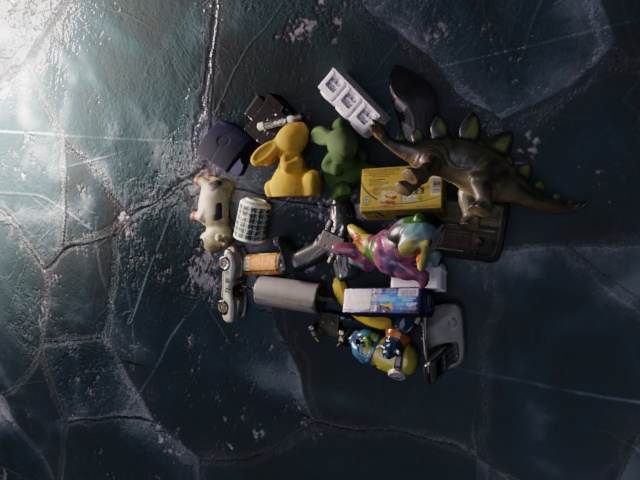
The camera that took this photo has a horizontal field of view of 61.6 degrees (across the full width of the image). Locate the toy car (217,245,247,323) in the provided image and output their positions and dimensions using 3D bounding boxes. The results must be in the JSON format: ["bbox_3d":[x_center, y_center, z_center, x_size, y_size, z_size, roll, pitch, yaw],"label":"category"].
[{"bbox_3d":[-0.222,0.112,1.385,0.056,0.073,0.201,9,102,26],"label":"toy car"}]

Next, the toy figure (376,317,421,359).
[{"bbox_3d":[0.182,0.198,1.198,0.057,0.064,0.154,35,71,-23],"label":"toy figure"}]

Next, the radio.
[{"bbox_3d":[0.279,-0.029,1.148,0.230,0.073,0.131,8,100,24],"label":"radio"}]

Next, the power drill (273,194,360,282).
[{"bbox_3d":[-0.003,-0.004,1.277,0.207,0.086,0.232,-17,81,18],"label":"power drill"}]

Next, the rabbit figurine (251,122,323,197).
[{"bbox_3d":[-0.068,-0.183,1.231,0.163,0.122,0.173,5,99,15],"label":"rabbit figurine"}]

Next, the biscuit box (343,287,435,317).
[{"bbox_3d":[0.148,0.136,1.175,0.203,0.062,0.059,-5,72,39],"label":"biscuit box"}]

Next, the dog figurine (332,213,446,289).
[{"bbox_3d":[0.136,0.006,1.106,0.219,0.108,0.191,17,140,24],"label":"dog figurine"}]

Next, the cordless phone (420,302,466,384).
[{"bbox_3d":[0.246,0.215,1.139,0.089,0.184,0.146,-1,98,28],"label":"cordless phone"}]

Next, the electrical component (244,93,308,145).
[{"bbox_3d":[-0.115,-0.282,1.291,0.134,0.058,0.115,44,110,11],"label":"electrical component"}]

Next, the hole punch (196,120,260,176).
[{"bbox_3d":[-0.231,-0.230,1.334,0.142,0.092,0.115,32,105,20],"label":"hole punch"}]

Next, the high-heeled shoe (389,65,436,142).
[{"bbox_3d":[0.203,-0.252,1.172,0.086,0.145,0.249,-13,62,-7],"label":"high-heeled shoe"}]

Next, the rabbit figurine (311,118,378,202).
[{"bbox_3d":[0.055,-0.193,1.168,0.121,0.170,0.159,-23,68,-7],"label":"rabbit figurine"}]

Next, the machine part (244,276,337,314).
[{"bbox_3d":[-0.074,0.134,1.324,0.243,0.079,0.079,5,99,23],"label":"machine part"}]

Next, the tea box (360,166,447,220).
[{"bbox_3d":[0.173,-0.097,1.109,0.170,0.068,0.098,0,74,22],"label":"tea box"}]

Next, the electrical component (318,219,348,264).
[{"bbox_3d":[0.026,0.005,1.210,0.063,0.021,0.094,23,99,21],"label":"electrical component"}]

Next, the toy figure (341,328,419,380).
[{"bbox_3d":[0.141,0.257,1.248,0.180,0.082,0.089,27,110,20],"label":"toy figure"}]

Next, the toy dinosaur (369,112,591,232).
[{"bbox_3d":[0.304,-0.124,1.017,0.471,0.105,0.198,27,71,-9],"label":"toy dinosaur"}]

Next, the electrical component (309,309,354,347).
[{"bbox_3d":[0.026,0.213,1.309,0.102,0.045,0.078,12,104,21],"label":"electrical component"}]

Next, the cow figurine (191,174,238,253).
[{"bbox_3d":[-0.263,-0.062,1.376,0.127,0.085,0.194,15,102,27],"label":"cow figurine"}]
